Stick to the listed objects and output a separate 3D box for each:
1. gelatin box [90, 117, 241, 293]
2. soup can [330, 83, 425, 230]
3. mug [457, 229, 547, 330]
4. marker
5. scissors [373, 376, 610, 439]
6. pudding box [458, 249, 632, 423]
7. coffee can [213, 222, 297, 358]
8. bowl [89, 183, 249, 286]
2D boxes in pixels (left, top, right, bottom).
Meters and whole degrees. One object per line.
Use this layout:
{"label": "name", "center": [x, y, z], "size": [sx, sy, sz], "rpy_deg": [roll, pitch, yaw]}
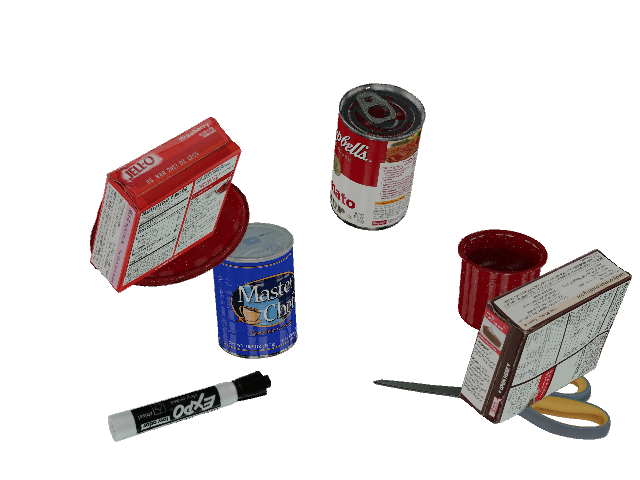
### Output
{"label": "gelatin box", "center": [-0.087, -0.019, 0.590], "size": [0.073, 0.030, 0.089], "rpy_deg": [-35, -17, -33]}
{"label": "soup can", "center": [0.044, -0.066, 0.864], "size": [0.068, 0.068, 0.102], "rpy_deg": [0, -44, -6]}
{"label": "mug", "center": [0.187, 0.040, 1.142], "size": [0.093, 0.081, 0.117], "rpy_deg": [-5, 30, -10]}
{"label": "marker", "center": [-0.092, 0.118, 0.768], "size": [0.121, 0.020, 0.020], "rpy_deg": [-14, 6, -22]}
{"label": "scissors", "center": [0.155, 0.128, 0.939], "size": [0.202, 0.016, 0.096], "rpy_deg": [15, 28, 12]}
{"label": "pudding box", "center": [0.153, 0.065, 0.725], "size": [0.113, 0.090, 0.039], "rpy_deg": [-23, 47, -35]}
{"label": "coffee can", "center": [-0.082, 0.062, 1.336], "size": [0.103, 0.140, 0.103], "rpy_deg": [-2, 25, 1]}
{"label": "bowl", "center": [-0.153, -0.032, 1.038], "size": [0.162, 0.162, 0.055], "rpy_deg": [0, -44, 12]}
